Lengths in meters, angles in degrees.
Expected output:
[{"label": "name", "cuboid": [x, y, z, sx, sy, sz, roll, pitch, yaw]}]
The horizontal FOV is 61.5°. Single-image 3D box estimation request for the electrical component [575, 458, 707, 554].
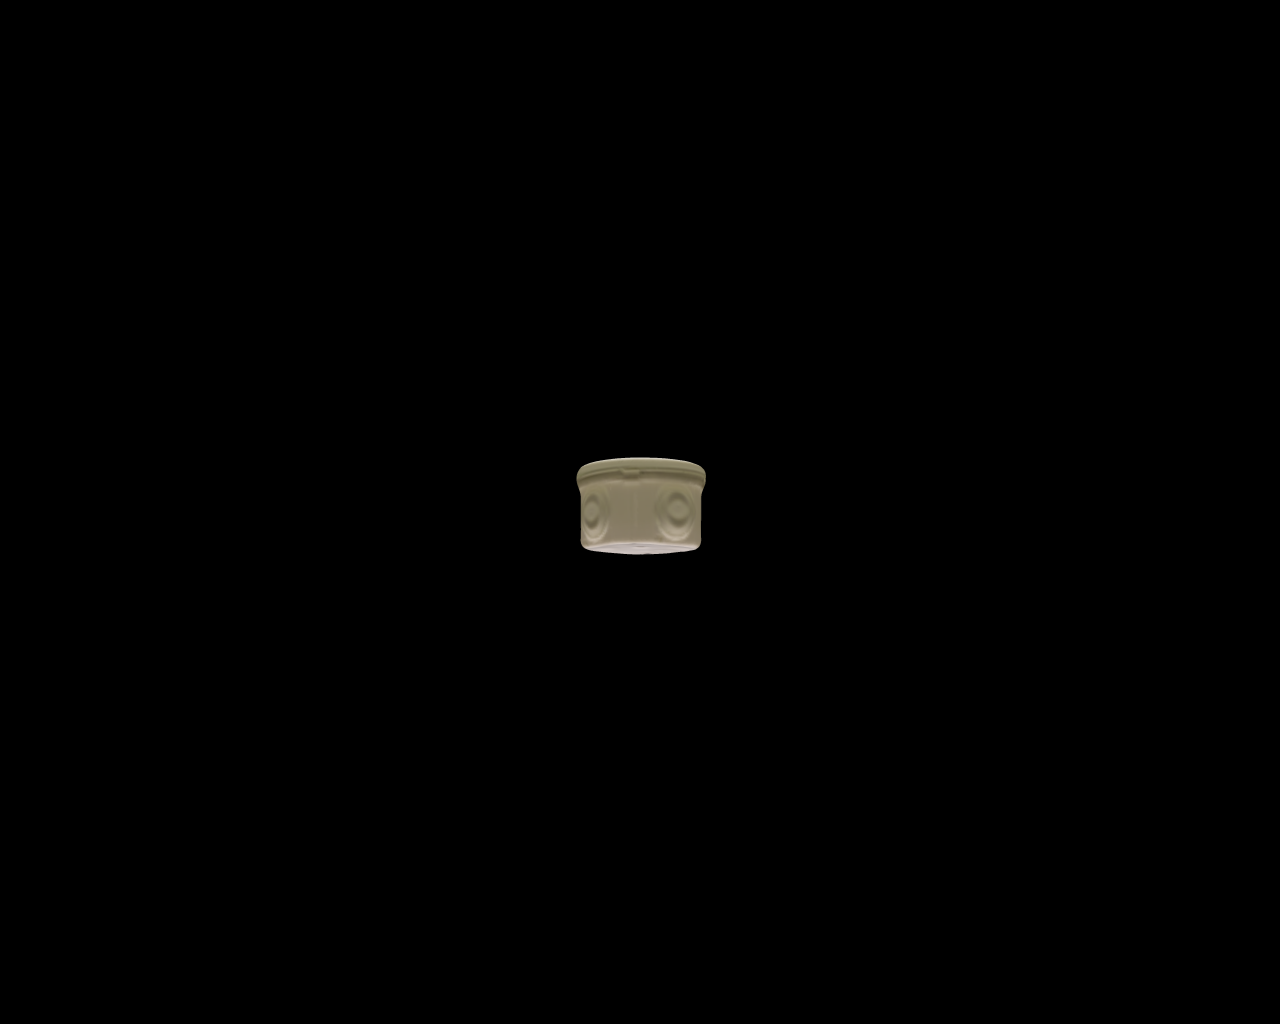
[{"label": "electrical component", "cuboid": [0.001, -0.003, 0.650, 0.080, 0.051, 0.080, 0, -7, 0]}]
